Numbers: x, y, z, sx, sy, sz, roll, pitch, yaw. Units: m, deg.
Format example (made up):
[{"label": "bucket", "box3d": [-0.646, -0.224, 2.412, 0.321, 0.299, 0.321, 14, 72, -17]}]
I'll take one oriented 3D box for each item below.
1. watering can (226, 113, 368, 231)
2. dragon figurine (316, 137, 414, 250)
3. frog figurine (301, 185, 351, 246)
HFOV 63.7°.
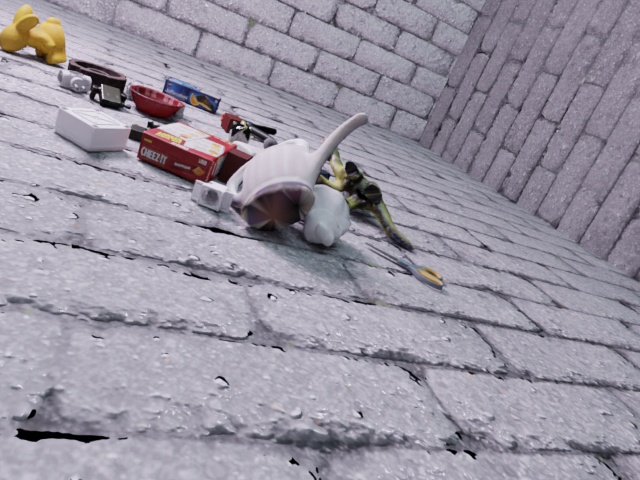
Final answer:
[{"label": "watering can", "box3d": [-0.051, -0.143, 1.067, 0.102, 0.346, 0.230, 54, 20, -41]}, {"label": "dragon figurine", "box3d": [0.132, -0.134, 1.452, 0.412, 0.121, 0.244, 48, 21, 8]}, {"label": "frog figurine", "box3d": [0.003, -0.056, 1.112, 0.137, 0.122, 0.160, 41, 5, -8]}]
